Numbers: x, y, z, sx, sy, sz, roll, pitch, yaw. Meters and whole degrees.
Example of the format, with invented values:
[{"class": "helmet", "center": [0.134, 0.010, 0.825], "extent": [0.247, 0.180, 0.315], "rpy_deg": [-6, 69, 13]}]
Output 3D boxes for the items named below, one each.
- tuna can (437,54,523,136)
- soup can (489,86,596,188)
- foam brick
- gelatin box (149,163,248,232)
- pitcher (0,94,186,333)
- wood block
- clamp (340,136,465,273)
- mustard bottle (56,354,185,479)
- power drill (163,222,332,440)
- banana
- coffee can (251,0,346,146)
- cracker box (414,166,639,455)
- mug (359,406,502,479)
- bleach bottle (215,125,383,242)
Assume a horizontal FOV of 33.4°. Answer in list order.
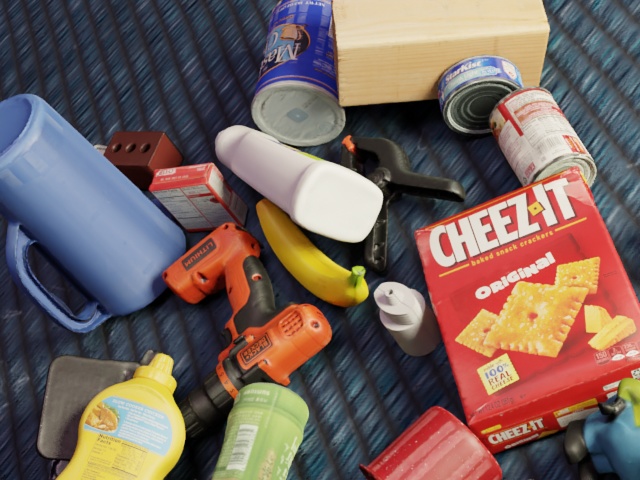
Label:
[{"class": "tuna can", "center": [0.161, -0.143, 1.067], "extent": [0.086, 0.086, 0.034], "rpy_deg": [-18, 52, 16]}, {"class": "soup can", "center": [0.210, -0.089, 1.012], "extent": [0.068, 0.068, 0.102], "rpy_deg": [-28, 49, 8]}, {"class": "foam brick", "center": [-0.210, -0.093, 1.257], "extent": [0.078, 0.051, 0.053], "rpy_deg": [3, 58, 30]}, {"class": "gelatin box", "center": [-0.130, -0.045, 1.153], "extent": [0.073, 0.089, 0.030], "rpy_deg": [-5, 55, 26]}, {"class": "pitcher", "center": [-0.262, -0.027, 1.108], "extent": [0.145, 0.242, 0.149], "rpy_deg": [-28, 43, 12]}, {"class": "wood block", "center": [0.117, -0.204, 1.086], "extent": [0.206, 0.091, 0.090], "rpy_deg": [-4, 54, -1]}, {"class": "clamp", "center": [0.060, -0.044, 1.083], "extent": [0.120, 0.039, 0.172], "rpy_deg": [-44, 41, -1]}, {"class": "mustard bottle", "center": [-0.176, 0.189, 0.969], "extent": [0.096, 0.058, 0.191], "rpy_deg": [17, 59, 4]}, {"class": "power drill", "center": [-0.093, 0.086, 1.060], "extent": [0.184, 0.057, 0.188], "rpy_deg": [-37, 49, 7]}, {"class": "banana", "center": [-0.004, 0.019, 1.055], "extent": [0.037, 0.070, 0.198], "rpy_deg": [-17, 29, -28]}, {"class": "coffee can", "center": [-0.015, -0.190, 1.186], "extent": [0.103, 0.102, 0.140], "rpy_deg": [-8, 54, 24]}, {"class": "cracker box", "center": [0.185, 0.056, 0.919], "extent": [0.164, 0.072, 0.214], "rpy_deg": [-22, 49, 12]}, {"class": "mug", "center": [0.100, 0.198, 0.860], "extent": [0.081, 0.093, 0.117], "rpy_deg": [-41, 78, -11]}, {"class": "bleach bottle", "center": [-0.045, -0.073, 1.106], "extent": [0.251, 0.102, 0.068], "rpy_deg": [32, 99, 51]}]
